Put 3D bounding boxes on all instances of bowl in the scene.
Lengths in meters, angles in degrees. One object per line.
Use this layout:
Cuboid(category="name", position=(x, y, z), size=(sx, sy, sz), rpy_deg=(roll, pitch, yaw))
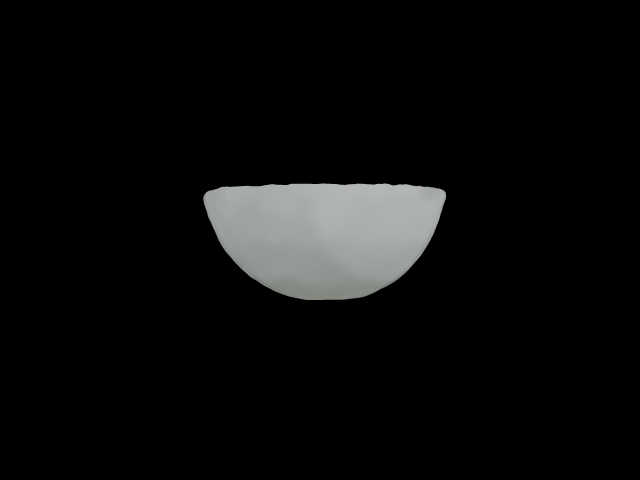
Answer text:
Cuboid(category="bowl", position=(0.004, 0.001, 0.400), size=(0.167, 0.075, 0.167), rpy_deg=(0, 2, 0))
